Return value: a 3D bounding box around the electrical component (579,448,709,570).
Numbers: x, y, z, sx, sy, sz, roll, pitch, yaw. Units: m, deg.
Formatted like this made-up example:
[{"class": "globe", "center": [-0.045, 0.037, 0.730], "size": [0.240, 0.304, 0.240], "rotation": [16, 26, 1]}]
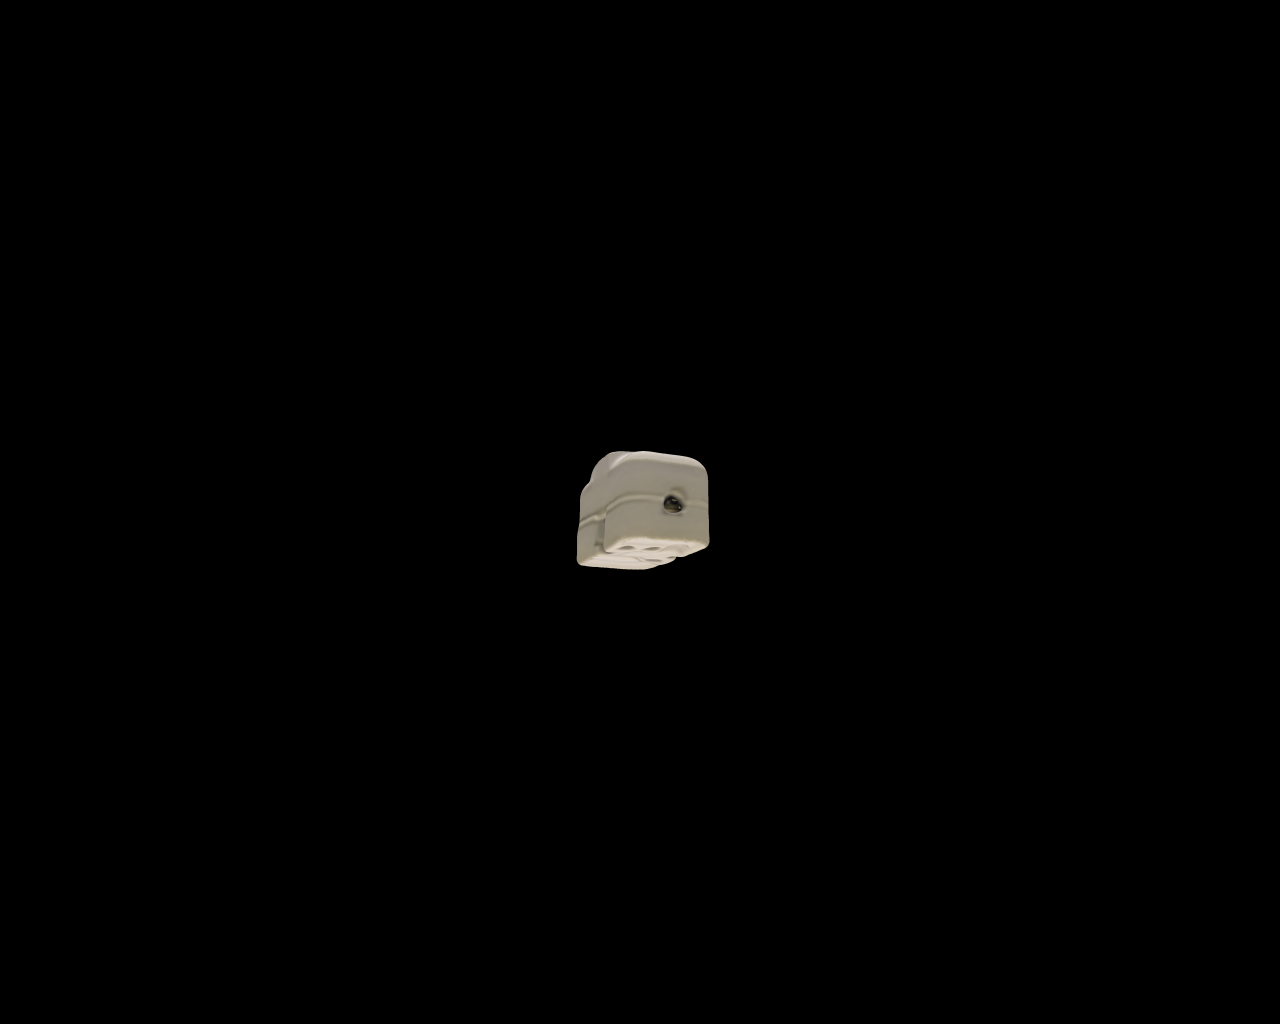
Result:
[{"class": "electrical component", "center": [0.001, -0.003, 0.650], "size": [0.054, 0.059, 0.095], "rotation": [6, -15, -23]}]
